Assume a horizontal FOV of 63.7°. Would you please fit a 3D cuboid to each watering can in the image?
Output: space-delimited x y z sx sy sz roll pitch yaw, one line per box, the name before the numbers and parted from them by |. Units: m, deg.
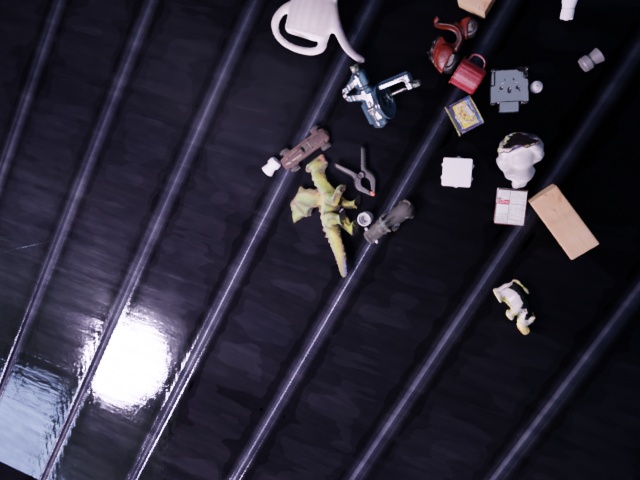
watering can | 0.008 -0.707 1.672 0.349 0.105 0.222 20 103 15

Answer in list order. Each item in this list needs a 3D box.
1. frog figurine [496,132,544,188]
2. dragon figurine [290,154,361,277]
frog figurine | 0.611 -0.243 1.564 0.137 0.126 0.156 -22 128 11
dragon figurine | 0.005 -0.090 1.780 0.243 0.123 0.407 11 100 34
